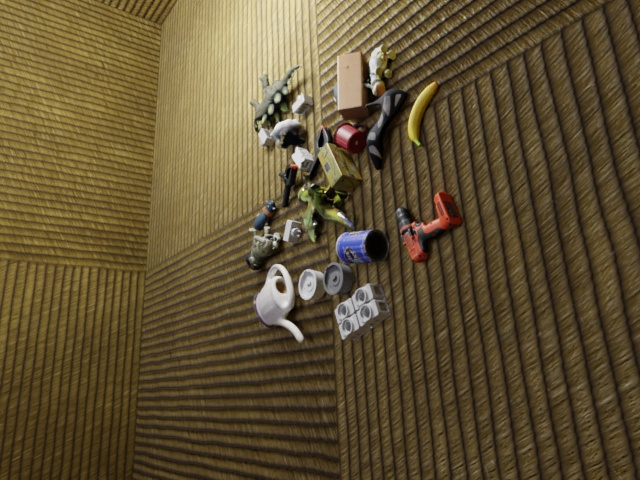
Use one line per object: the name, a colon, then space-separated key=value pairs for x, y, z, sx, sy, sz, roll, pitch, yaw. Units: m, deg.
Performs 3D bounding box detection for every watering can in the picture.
watering can: x=-0.157 y=0.265 z=1.962 sx=0.220 sy=0.104 sz=0.355 roll=-46 pitch=48 yaw=39

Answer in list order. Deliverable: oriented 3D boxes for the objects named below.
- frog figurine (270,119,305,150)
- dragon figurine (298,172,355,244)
frog figurine: x=-0.139 y=-0.453 z=2.124 sx=0.137 sy=0.120 sz=0.163 roll=-30 pitch=41 yaw=8
dragon figurine: x=0.006 y=-0.094 z=1.866 sx=0.419 sy=0.122 sz=0.237 roll=-116 pitch=32 yaw=-43
